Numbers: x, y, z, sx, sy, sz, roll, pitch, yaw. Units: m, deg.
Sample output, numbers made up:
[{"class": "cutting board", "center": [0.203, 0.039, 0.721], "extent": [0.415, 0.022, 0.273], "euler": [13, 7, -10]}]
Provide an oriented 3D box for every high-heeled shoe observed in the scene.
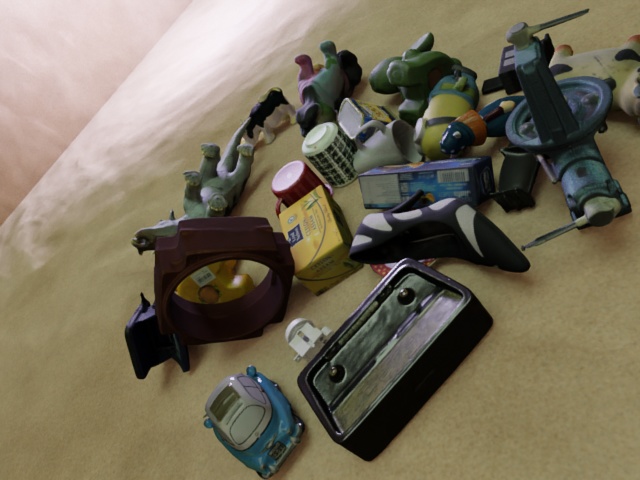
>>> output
[{"class": "high-heeled shoe", "center": [0.138, 0.015, 0.698], "extent": [0.145, 0.086, 0.249], "euler": [-46, 36, -1]}]

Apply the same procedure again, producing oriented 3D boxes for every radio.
[{"class": "radio", "center": [0.086, 0.137, 0.659], "extent": [0.229, 0.073, 0.131], "euler": [-46, 36, -4]}]

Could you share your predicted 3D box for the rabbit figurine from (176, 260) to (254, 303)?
[{"class": "rabbit figurine", "center": [-0.198, 0.066, 0.996], "extent": [0.162, 0.121, 0.173], "euler": [-41, 21, 20]}]

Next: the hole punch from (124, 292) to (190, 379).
[{"class": "hole punch", "center": [-0.272, 0.166, 0.936], "extent": [0.092, 0.142, 0.116], "euler": [-10, 23, 1]}]

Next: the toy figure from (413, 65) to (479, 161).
[{"class": "toy figure", "center": [0.214, -0.207, 0.874], "extent": [0.089, 0.082, 0.180], "euler": [2, 53, 47]}]

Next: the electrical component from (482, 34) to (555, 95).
[{"class": "electrical component", "center": [0.317, -0.279, 0.875], "extent": [0.119, 0.047, 0.075], "euler": [-4, 51, 40]}]

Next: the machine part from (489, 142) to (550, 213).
[{"class": "machine part", "center": [0.281, -0.100, 0.738], "extent": [0.084, 0.039, 0.139], "euler": [5, 55, 40]}]

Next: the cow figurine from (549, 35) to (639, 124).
[{"class": "cow figurine", "center": [0.385, -0.203, 0.703], "extent": [0.195, 0.085, 0.127], "euler": [14, 58, 47]}]

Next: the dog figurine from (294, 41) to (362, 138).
[{"class": "dog figurine", "center": [0.018, -0.285, 1.131], "extent": [0.109, 0.191, 0.219], "euler": [-8, 83, 35]}]

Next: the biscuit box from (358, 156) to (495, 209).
[{"class": "biscuit box", "center": [0.156, -0.083, 0.805], "extent": [0.203, 0.059, 0.063], "euler": [2, 21, 43]}]

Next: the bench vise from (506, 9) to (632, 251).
[{"class": "bench vise", "center": [0.270, -0.129, 0.608], "extent": [0.129, 0.240, 0.224], "euler": [-15, 41, 36]}]

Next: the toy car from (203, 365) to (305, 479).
[{"class": "toy car", "center": [-0.101, 0.235, 0.719], "extent": [0.109, 0.102, 0.162], "euler": [-50, 35, -7]}]

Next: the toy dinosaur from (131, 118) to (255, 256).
[{"class": "toy dinosaur", "center": [-0.229, -0.092, 1.149], "extent": [0.192, 0.131, 0.405], "euler": [-61, 0, 44]}]

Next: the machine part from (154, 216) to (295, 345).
[{"class": "machine part", "center": [-0.147, 0.066, 0.820], "extent": [0.087, 0.201, 0.200], "euler": [-117, 31, -45]}]

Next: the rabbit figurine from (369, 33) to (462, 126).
[{"class": "rabbit figurine", "center": [0.163, -0.310, 0.990], "extent": [0.159, 0.121, 0.170], "euler": [-44, 37, -11]}]

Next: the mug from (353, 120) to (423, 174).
[{"class": "mug", "center": [0.101, -0.149, 0.910], "extent": [0.107, 0.109, 0.081], "euler": [-28, 42, 42]}]

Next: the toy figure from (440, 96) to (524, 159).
[{"class": "toy figure", "center": [0.242, -0.168, 0.793], "extent": [0.154, 0.064, 0.058], "euler": [-21, 34, -8]}]

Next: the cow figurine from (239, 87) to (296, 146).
[{"class": "cow figurine", "center": [-0.139, -0.282, 1.273], "extent": [0.167, 0.098, 0.068], "euler": [-35, 43, 11]}]

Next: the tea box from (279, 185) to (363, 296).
[{"class": "tea box", "center": [-0.002, -0.003, 0.887], "extent": [0.098, 0.068, 0.170], "euler": [-35, 38, 11]}]
